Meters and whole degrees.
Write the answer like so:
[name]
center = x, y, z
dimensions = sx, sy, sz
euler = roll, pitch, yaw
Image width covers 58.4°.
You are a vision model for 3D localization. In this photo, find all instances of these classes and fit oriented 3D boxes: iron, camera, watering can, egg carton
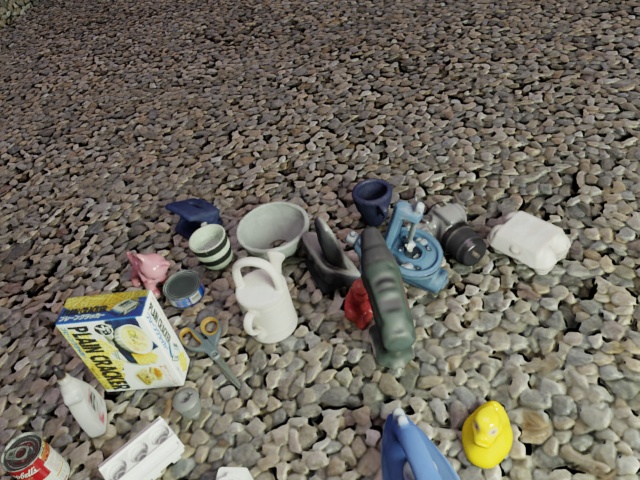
[iron]
center = 0.142, 0.332, 0.830
dimensions = 0.118, 0.142, 0.257
euler = -19, 43, -6
[camera]
center = 0.266, -0.007, 1.188
dimensions = 0.143, 0.101, 0.136
euler = -26, 45, -14
[watering can]
center = -0.111, 0.096, 1.100
dimensions = 0.101, 0.194, 0.172
euler = -11, 43, 2
[egg carton]
center = 0.421, 0.004, 1.163
dimensions = 0.107, 0.069, 0.149
euler = -38, 49, -25

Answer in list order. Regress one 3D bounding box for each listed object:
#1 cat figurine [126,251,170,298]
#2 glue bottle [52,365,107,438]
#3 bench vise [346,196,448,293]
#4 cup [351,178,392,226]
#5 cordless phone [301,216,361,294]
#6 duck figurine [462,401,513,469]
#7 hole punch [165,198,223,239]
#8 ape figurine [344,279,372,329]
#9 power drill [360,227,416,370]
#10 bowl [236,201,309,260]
[cat figurine]
center = -0.378, 0.061, 1.257
dimensions = 0.127, 0.118, 0.067
euler = 22, 53, 32
[glue bottle]
center = -0.425, 0.273, 1.004
dimensions = 0.037, 0.173, 0.078
euler = -21, 43, -9
[bench vise]
center = 0.141, 0.009, 1.113
dimensions = 0.207, 0.220, 0.121
euler = 1, 45, 15
[cup]
center = 0.127, -0.071, 1.293
dimensions = 0.092, 0.095, 0.117
euler = -22, 44, -10
[cordless phone]
center = 0.011, 0.004, 1.175
dimensions = 0.094, 0.185, 0.147
euler = -26, 44, -14
[duck figurine]
center = 0.260, 0.289, 0.889
dimensions = 0.077, 0.086, 0.105
euler = 12, 48, 24
[hole punch]
center = -0.306, -0.065, 1.392
dimensions = 0.108, 0.091, 0.101
euler = 24, 54, 33
[ape figurine]
center = 0.079, 0.114, 1.111
dimensions = 0.078, 0.092, 0.076
euler = -17, 43, -5
[power drill]
center = 0.117, 0.119, 1.011
dimensions = 0.075, 0.209, 0.229
euler = -13, 43, 0
[bowl]
center = -0.100, -0.008, 1.295
dimensions = 0.167, 0.075, 0.167
euler = -7, 43, 7
